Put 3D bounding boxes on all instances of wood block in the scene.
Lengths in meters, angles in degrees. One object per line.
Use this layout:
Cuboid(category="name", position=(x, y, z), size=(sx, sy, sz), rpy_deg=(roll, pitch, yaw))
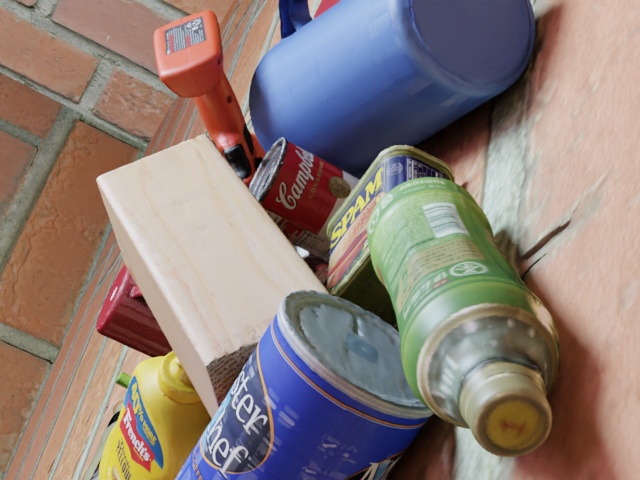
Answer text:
Cuboid(category="wood block", position=(-0.067, 0.029, 0.718), size=(0.206, 0.090, 0.091), rpy_deg=(51, 160, 45))

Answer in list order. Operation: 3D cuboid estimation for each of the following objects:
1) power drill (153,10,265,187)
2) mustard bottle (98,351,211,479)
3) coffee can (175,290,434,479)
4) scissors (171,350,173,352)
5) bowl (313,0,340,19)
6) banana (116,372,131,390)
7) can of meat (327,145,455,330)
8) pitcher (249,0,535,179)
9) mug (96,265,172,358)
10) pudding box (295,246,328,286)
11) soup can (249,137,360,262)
Cuboid(category="power drill", position=(-0.079, -0.084, 0.900), size=(0.057, 0.187, 0.184), rpy_deg=(-20, 37, 1))
Cuboid(category="mustard bottle", position=(-0.118, 0.145, 0.805), size=(0.096, 0.058, 0.192), rpy_deg=(63, 142, 36))
Cuboid(category="coffee can", position=(-0.010, 0.114, 0.598), size=(0.140, 0.102, 0.103), rpy_deg=(-58, 15, 18))
Cuboid(category="scissors", position=(-0.120, 0.066, 1.000), size=(0.202, 0.016, 0.096), rpy_deg=(-47, 38, 17))
Cuboid(category="bowl", position=(0.043, -0.232, 1.063), size=(0.162, 0.055, 0.162), rpy_deg=(-43, 25, 24))
Cuboid(category="banana", position=(-0.091, 0.111, 0.940), size=(0.198, 0.069, 0.037), rpy_deg=(-30, 19, 21))
Cuboid(category="can of meat", position=(0.045, 0.004, 0.698), size=(0.102, 0.057, 0.084), rpy_deg=(-53, 20, 37))
Cuboid(category="pitcher", position=(0.044, -0.135, 0.784), size=(0.243, 0.149, 0.145), rpy_deg=(-21, 43, 65))
Cuboid(category="mug", position=(-0.169, 0.069, 1.070), size=(0.117, 0.081, 0.093), rpy_deg=(-29, 37, 64))
Cuboid(category="pudding box", position=(-0.006, 0.001, 0.919), size=(0.114, 0.039, 0.090), rpy_deg=(-36, 30, 57))
Cuboid(category="soup can", position=(0.000, -0.025, 0.810), size=(0.069, 0.102, 0.068), rpy_deg=(-57, 15, 24))
